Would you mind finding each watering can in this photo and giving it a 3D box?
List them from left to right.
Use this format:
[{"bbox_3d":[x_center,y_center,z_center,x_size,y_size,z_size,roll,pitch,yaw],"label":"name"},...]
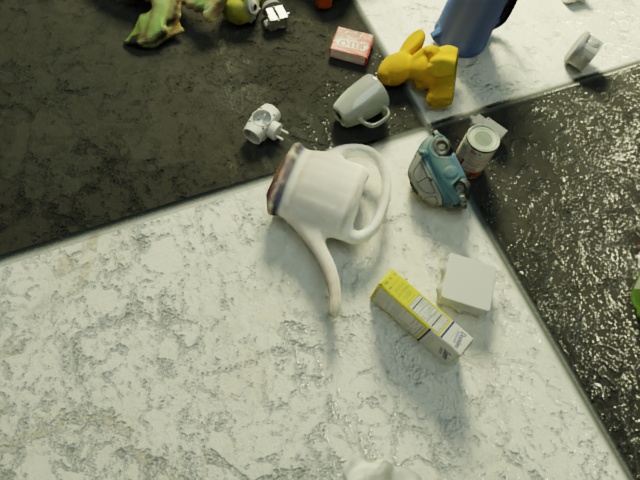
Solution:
[{"bbox_3d":[0.003,-0.048,0.951,0.225,0.354,0.102,19,-25,6],"label":"watering can"}]

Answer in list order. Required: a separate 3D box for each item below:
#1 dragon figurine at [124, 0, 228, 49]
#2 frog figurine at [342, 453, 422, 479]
[{"bbox_3d":[-0.400,-0.550,1.169,0.410,0.246,0.120,-4,-17,6],"label":"dragon figurine"},{"bbox_3d":[0.097,0.402,0.765,0.160,0.139,0.120,16,-20,42],"label":"frog figurine"}]
